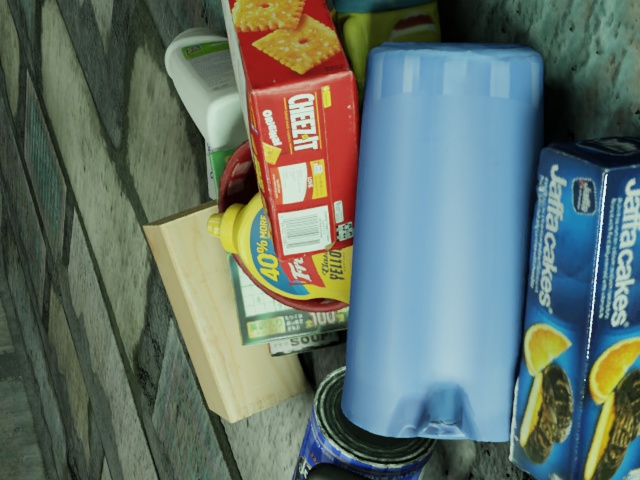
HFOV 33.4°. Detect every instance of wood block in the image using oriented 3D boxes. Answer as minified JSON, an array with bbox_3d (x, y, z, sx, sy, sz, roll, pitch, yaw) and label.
[{"bbox_3d":[-0.095,0.067,1.076,0.091,0.090,0.206,3,113,71],"label":"wood block"}]

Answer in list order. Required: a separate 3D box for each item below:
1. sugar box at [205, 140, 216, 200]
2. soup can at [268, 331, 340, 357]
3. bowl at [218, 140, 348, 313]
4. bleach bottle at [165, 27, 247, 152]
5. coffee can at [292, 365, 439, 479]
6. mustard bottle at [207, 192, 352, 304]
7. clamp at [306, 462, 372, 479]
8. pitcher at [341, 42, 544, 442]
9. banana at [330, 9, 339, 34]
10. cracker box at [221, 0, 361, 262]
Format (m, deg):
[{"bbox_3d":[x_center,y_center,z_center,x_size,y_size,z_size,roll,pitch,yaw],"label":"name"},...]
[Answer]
[{"bbox_3d":[-0.070,-0.066,1.092,0.176,0.048,0.093,-140,44,-61],"label":"sugar box"},{"bbox_3d":[-0.023,0.054,0.995,0.069,0.068,0.102,159,101,-66],"label":"soup can"},{"bbox_3d":[-0.005,-0.022,0.895,0.162,0.055,0.162,13,116,28],"label":"bowl"},{"bbox_3d":[-0.094,-0.164,1.073,0.251,0.102,0.068,-123,26,-56],"label":"bleach bottle"},{"bbox_3d":[0.032,0.184,0.867,0.140,0.102,0.103,104,148,-40],"label":"coffee can"},{"bbox_3d":[-0.006,0.001,0.833,0.192,0.058,0.096,10,117,29],"label":"mustard bottle"},{"bbox_3d":[0.089,0.205,0.743,0.164,0.036,0.210,48,141,-9],"label":"clamp"},{"bbox_3d":[0.082,-0.004,0.686,0.149,0.144,0.243,15,107,52],"label":"pitcher"},{"bbox_3d":[0.012,-0.115,0.908,0.070,0.037,0.198,17,119,34],"label":"banana"},{"bbox_3d":[-0.024,-0.119,0.759,0.164,0.072,0.214,83,174,-49],"label":"cracker box"}]
